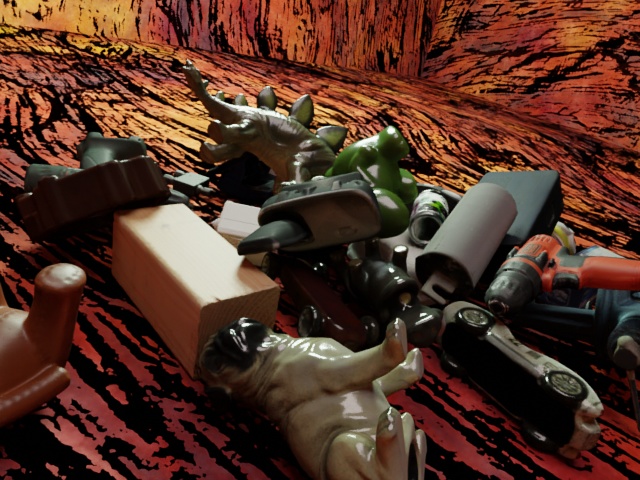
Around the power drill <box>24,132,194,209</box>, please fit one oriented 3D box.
[{"bbox_3d":[-0.313,-0.093,0.831,0.232,0.085,0.207,3,33,-14],"label":"power drill"}]

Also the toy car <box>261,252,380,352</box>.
[{"bbox_3d":[-0.008,0.071,0.634,0.089,0.053,0.202,10,18,-30],"label":"toy car"}]

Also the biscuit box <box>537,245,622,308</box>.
[{"bbox_3d":[0.417,0.062,0.850,0.202,0.062,0.059,-13,36,-43],"label":"biscuit box"}]

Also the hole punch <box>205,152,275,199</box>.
[{"bbox_3d":[-0.118,-0.116,0.969,0.116,0.092,0.142,-15,12,32],"label":"hole punch"}]

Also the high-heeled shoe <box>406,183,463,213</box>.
[{"bbox_3d":[0.254,-0.058,1.015,0.249,0.086,0.145,31,27,27],"label":"high-heeled shoe"}]

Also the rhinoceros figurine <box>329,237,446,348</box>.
[{"bbox_3d":[0.075,0.064,0.639,0.073,0.112,0.190,-18,20,-15],"label":"rhinoceros figurine"}]

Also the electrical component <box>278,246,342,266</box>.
[{"bbox_3d":[-0.002,-0.002,0.808,0.075,0.047,0.119,24,28,23],"label":"electrical component"}]

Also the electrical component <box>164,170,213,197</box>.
[{"bbox_3d":[-0.223,-0.098,0.937,0.094,0.021,0.063,18,24,13],"label":"electrical component"}]

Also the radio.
[{"bbox_3d":[0.289,-0.027,0.840,0.131,0.073,0.229,2,36,39],"label":"radio"}]

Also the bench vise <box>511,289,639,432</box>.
[{"bbox_3d":[0.342,0.104,0.671,0.241,0.128,0.223,6,25,39],"label":"bench vise"}]

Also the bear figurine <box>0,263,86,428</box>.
[{"bbox_3d":[-0.263,0.098,0.373,0.120,0.131,0.196,12,18,5],"label":"bear figurine"}]

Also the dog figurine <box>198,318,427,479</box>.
[{"bbox_3d":[-0.016,0.150,0.441,0.191,0.121,0.172,-7,48,18],"label":"dog figurine"}]

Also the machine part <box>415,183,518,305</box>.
[{"bbox_3d":[0.192,-0.002,0.699,0.079,0.079,0.243,24,48,24],"label":"machine part"}]

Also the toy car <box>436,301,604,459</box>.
[{"bbox_3d":[0.200,0.139,0.565,0.056,0.073,0.202,-7,31,-35],"label":"toy car"}]

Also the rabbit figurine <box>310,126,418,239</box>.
[{"bbox_3d":[0.066,-0.069,0.751,0.159,0.121,0.170,-8,37,1],"label":"rabbit figurine"}]

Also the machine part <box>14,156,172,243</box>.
[{"bbox_3d":[-0.271,-0.050,0.658,0.179,0.056,0.179,-21,2,1],"label":"machine part"}]

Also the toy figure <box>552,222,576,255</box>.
[{"bbox_3d":[0.366,0.019,0.896,0.089,0.082,0.180,-1,18,42],"label":"toy figure"}]

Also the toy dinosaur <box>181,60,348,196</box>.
[{"bbox_3d":[-0.028,-0.124,0.873,0.471,0.105,0.198,42,55,-15],"label":"toy dinosaur"}]

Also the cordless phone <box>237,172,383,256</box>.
[{"bbox_3d":[-0.010,-0.020,0.611,0.147,0.088,0.184,-10,8,15],"label":"cordless phone"}]
